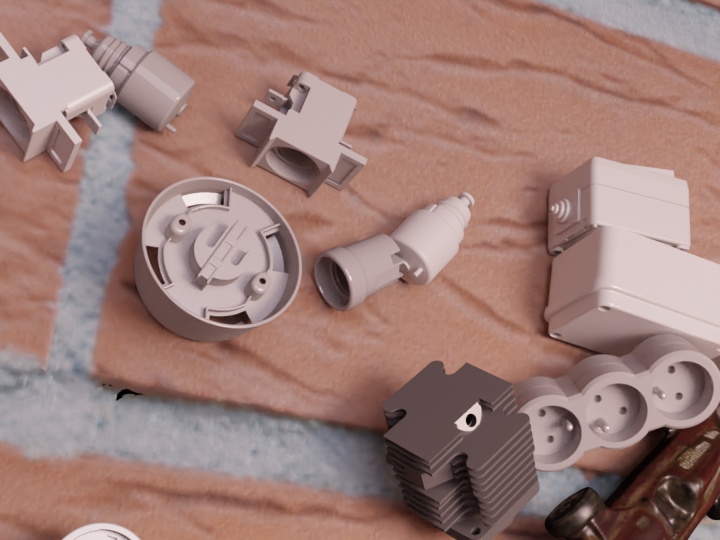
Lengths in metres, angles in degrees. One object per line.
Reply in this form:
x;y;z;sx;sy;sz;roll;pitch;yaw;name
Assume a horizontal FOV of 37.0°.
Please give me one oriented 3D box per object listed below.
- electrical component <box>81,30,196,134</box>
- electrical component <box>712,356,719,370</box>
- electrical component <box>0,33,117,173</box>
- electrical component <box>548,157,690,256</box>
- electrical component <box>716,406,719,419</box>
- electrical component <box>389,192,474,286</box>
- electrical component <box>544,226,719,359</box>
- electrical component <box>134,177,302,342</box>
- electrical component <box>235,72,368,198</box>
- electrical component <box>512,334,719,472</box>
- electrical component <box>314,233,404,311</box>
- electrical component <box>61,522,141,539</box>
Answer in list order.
-0.139;-0.120;0.669;0.078;0.040;0.040;37;63;-8;electrical component
0.284;0.060;0.763;0.043;0.081;0.043;7;70;-21;electrical component
-0.186;-0.105;0.644;0.064;0.042;0.081;-37;90;-32;electrical component
0.177;-0.042;0.764;0.096;0.062;0.061;12;68;-19;electrical component
0.307;0.120;0.751;0.047;0.076;0.083;-15;79;-40;electrical component
0.049;-0.024;0.716;0.040;0.040;0.078;46;61;-3;electrical component
0.193;0.024;0.739;0.113;0.078;0.057;18;64;-16;electrical component
-0.086;-0.006;0.639;0.099;0.064;0.099;8;70;-21;electrical component
-0.035;-0.090;0.702;0.081;0.042;0.063;27;62;-13;electrical component
0.159;0.081;0.707;0.138;0.073;0.052;-19;103;1;electrical component
0.000;0.000;0.688;0.046;0.040;0.040;-24;83;-33;electrical component
-0.141;0.163;0.568;0.055;0.047;0.055;7;70;-21;electrical component
